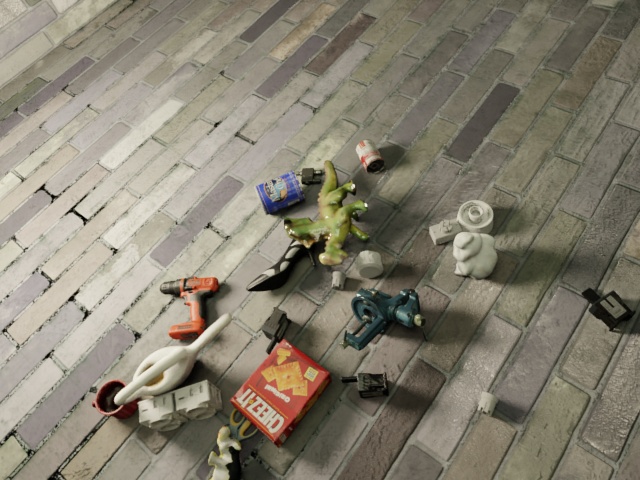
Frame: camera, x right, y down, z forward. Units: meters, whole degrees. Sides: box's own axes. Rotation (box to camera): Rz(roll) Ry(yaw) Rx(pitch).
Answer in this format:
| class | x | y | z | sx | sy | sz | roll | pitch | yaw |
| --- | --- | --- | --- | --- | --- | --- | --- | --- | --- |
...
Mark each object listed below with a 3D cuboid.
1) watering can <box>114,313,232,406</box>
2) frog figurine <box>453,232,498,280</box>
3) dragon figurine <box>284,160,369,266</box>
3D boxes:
| class | x | y | z | sx | sy | sz | roll | pitch | yaw |
| --- | --- | --- | --- | --- | --- | --- | --- | --- | --- |
| watering can | -0.372 | 0.319 | 1.359 | 0.350 | 0.221 | 0.104 | -35 | 81 | -16 |
| frog figurine | 0.428 | 0.033 | 1.413 | 0.138 | 0.156 | 0.124 | -39 | 61 | -13 |
| dragon figurine | 0.005 | -0.079 | 1.570 | 0.244 | 0.119 | 0.419 | -18 | 51 | -14 |
